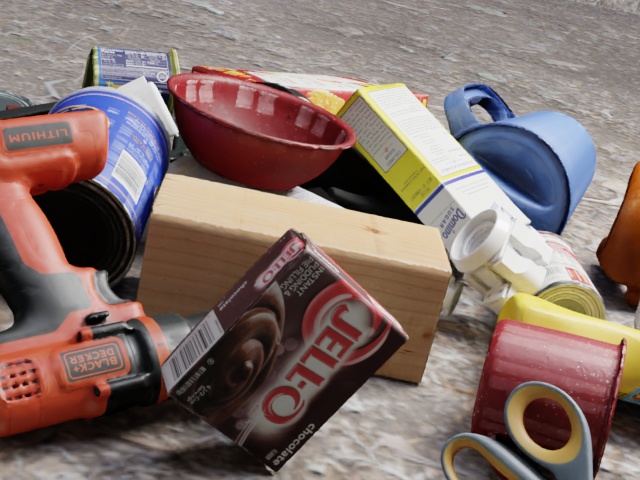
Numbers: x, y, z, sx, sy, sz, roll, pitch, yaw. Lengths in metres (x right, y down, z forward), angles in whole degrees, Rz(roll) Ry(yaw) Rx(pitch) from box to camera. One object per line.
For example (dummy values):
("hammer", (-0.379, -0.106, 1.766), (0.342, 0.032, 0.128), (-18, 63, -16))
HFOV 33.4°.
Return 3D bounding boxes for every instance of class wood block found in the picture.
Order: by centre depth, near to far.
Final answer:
("wood block", (-0.021, 0.025, 0.763), (0.206, 0.090, 0.091), (11, 21, -5))

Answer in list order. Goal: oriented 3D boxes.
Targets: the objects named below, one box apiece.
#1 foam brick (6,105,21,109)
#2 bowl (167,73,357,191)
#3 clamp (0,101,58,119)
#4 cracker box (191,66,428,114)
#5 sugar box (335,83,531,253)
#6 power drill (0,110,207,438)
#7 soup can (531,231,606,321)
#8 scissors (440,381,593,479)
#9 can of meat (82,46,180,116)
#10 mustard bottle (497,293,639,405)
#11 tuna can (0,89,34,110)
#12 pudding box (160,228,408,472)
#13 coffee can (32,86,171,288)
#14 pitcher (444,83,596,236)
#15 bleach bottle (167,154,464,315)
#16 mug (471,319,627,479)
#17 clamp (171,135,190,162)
("foam brick", (-0.242, -0.085, 0.954), (0.078, 0.051, 0.053), (5, 24, -19))
("bowl", (-0.054, -0.084, 0.874), (0.162, 0.055, 0.162), (17, 20, -6))
("clamp", (-0.310, -0.082, 0.878), (0.210, 0.036, 0.164), (18, 46, 24))
("cracker box", (-0.016, -0.143, 1.175), (0.213, 0.072, 0.164), (-1, 15, -31))
("sugar box", (0.098, -0.060, 0.936), (0.176, 0.048, 0.093), (52, 31, 12))
("power drill", (-0.137, 0.014, 0.641), (0.184, 0.057, 0.188), (-10, 67, -33))
("soup can", (0.187, 0.043, 0.869), (0.068, 0.068, 0.102), (11, 22, -7))
("scissors", (0.162, 0.149, 0.591), (0.202, 0.096, 0.016), (24, -14, 31))
("can of meat", (-0.192, -0.145, 1.065), (0.083, 0.102, 0.057), (1, 54, -20))
("mustard bottle", (0.223, 0.091, 0.767), (0.191, 0.058, 0.096), (16, -11, 3))
("tuna can", (-0.317, -0.118, 1.014), (0.086, 0.034, 0.086), (12, 22, -5))
("pudding box", (-0.020, 0.063, 0.601), (0.090, 0.113, 0.039), (42, 6, -28))
("coffee can", (-0.171, -0.038, 0.785), (0.102, 0.103, 0.140), (12, 31, -4))
("pitcher", (0.201, -0.074, 1.070), (0.145, 0.149, 0.242), (18, 19, 18))
("bleach bottle", (-0.006, 0.001, 0.870), (0.251, 0.068, 0.102), (23, 24, 18))
("mug", (0.141, 0.107, 0.677), (0.081, 0.093, 0.117), (13, 57, 14))
("clamp", (-0.109, -0.063, 0.999), (0.120, 0.039, 0.171), (13, 23, 12))
